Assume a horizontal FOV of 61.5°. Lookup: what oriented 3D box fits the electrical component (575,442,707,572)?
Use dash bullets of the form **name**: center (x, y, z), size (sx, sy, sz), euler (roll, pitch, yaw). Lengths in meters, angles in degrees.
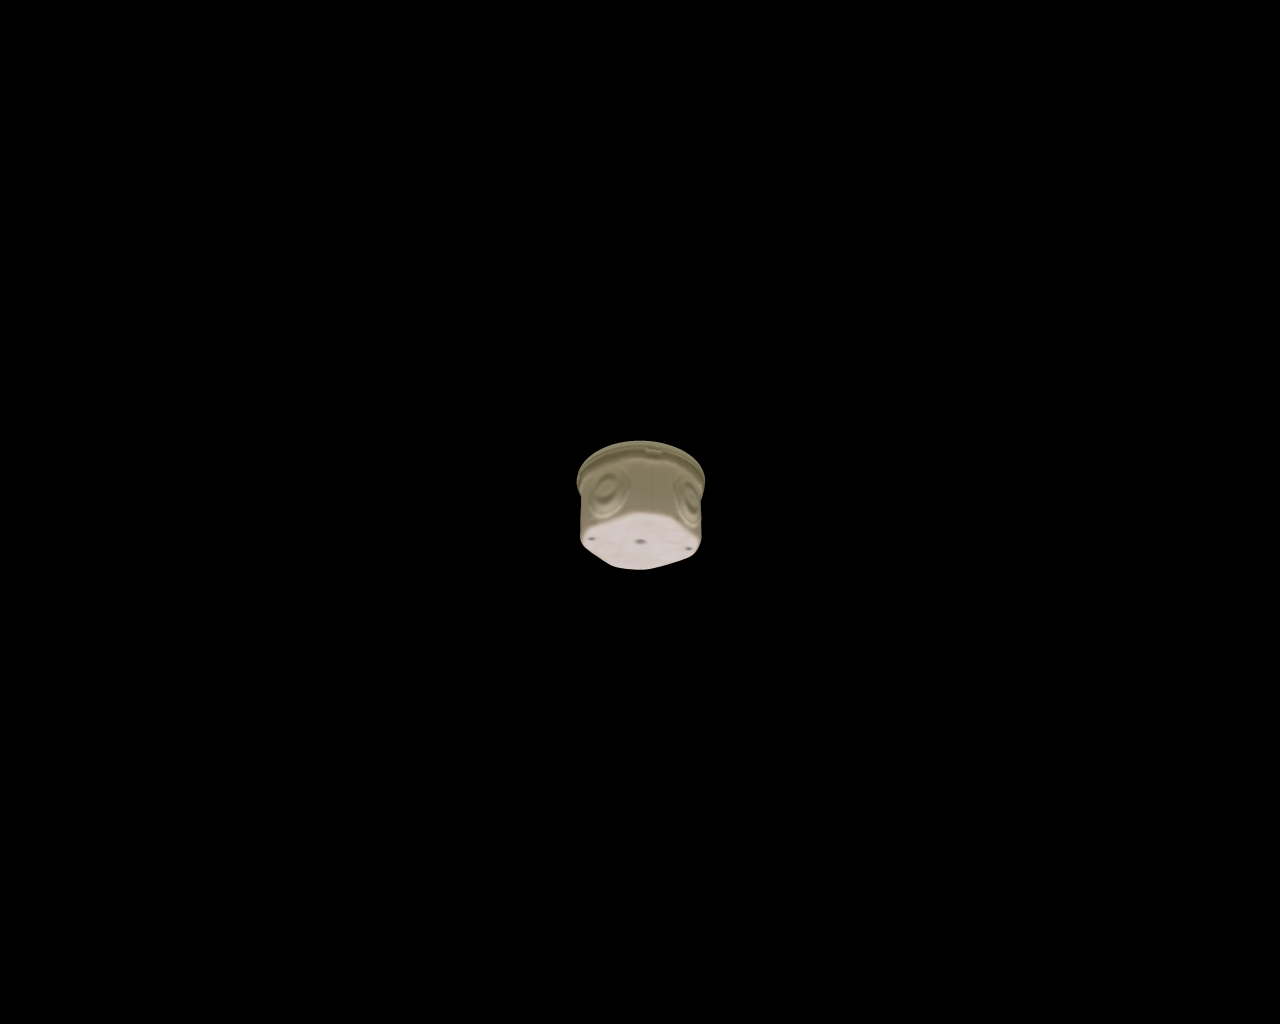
- **electrical component**: center (0.001, -0.003, 0.650), size (0.080, 0.051, 0.080), euler (0, -31, 0)
